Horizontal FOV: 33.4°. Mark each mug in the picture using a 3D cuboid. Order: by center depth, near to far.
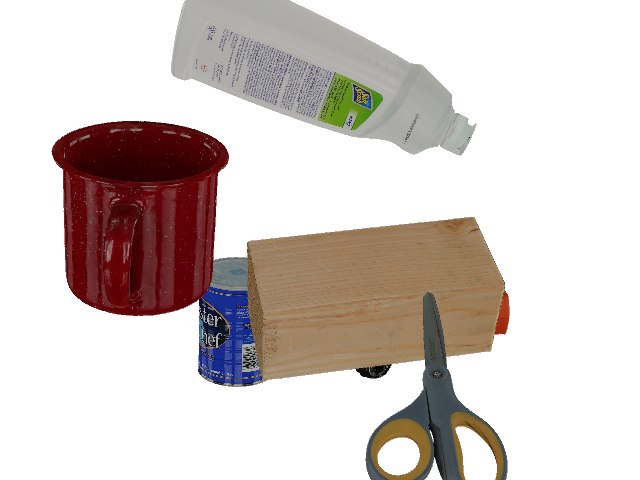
[{"bbox_3d":[-0.098,-0.006,0.574,0.093,0.081,0.117,4,26,-3],"label":"mug"}]

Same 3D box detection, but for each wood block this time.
[{"bbox_3d":[0.043,0.050,0.936,0.206,0.090,0.091,-6,43,-10],"label":"wood block"}]

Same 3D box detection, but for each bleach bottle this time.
[{"bbox_3d":[0.005,-0.131,0.877,0.251,0.068,0.103,25,-35,1],"label":"bleach bottle"}]

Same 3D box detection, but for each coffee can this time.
[{"bbox_3d":[-0.108,0.104,1.388,0.103,0.140,0.103,2,20,-1],"label":"coffee can"}]

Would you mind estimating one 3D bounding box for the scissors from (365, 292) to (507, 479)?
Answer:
[{"bbox_3d":[0.062,0.102,0.717,0.096,0.016,0.202,-8,35,-11],"label":"scissors"}]

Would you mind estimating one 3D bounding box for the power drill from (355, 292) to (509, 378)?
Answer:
[{"bbox_3d":[0.099,0.076,1.123,0.187,0.057,0.184,-7,28,-13],"label":"power drill"}]
